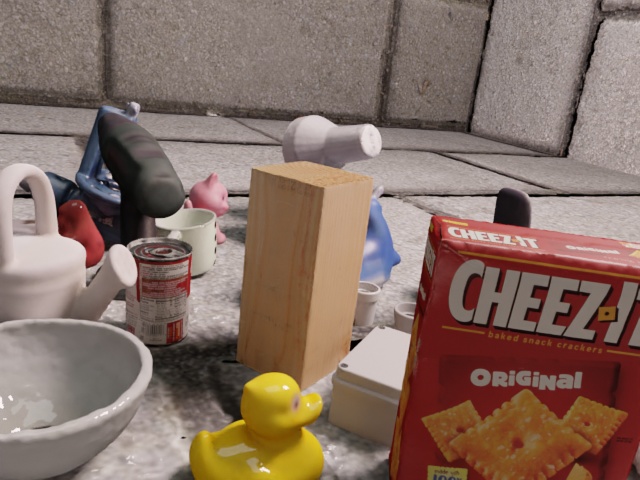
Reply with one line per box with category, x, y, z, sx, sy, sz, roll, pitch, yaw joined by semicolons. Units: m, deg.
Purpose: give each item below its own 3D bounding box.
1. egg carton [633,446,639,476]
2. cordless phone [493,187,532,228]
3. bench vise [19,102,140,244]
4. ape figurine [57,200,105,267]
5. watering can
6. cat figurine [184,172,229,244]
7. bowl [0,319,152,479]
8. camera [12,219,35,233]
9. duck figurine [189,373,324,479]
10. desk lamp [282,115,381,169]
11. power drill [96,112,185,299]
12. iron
egg carton;0.294;0.158;0.536;0.107;0.069;0.149;-3;20;-29
cordless phone;0.221;0.012;0.770;0.094;0.185;0.147;-5;22;-33
bench vise;-0.330;-0.094;0.828;0.208;0.220;0.121;2;19;-16
ape figurine;-0.334;-0.011;0.779;0.076;0.092;0.077;5;18;-7
watering can;-0.259;0.027;0.526;0.173;0.194;0.100;0;19;-20
cat figurine;-0.188;-0.051;0.916;0.067;0.118;0.128;11;18;12
bowl;-0.212;0.127;0.431;0.167;0.075;0.167;6;18;-2
camera;-0.373;0.023;0.646;0.137;0.101;0.142;-3;20;-28
duck figurine;-0.044;0.141;0.431;0.105;0.086;0.077;0;19;-20
desk lamp;0.029;-0.109;1.020;0.202;0.213;0.118;23;24;40
power drill;-0.238;-0.042;0.723;0.076;0.208;0.228;-6;22;-35
iron;0.007;0.003;0.787;0.118;0.141;0.259;21;23;38
